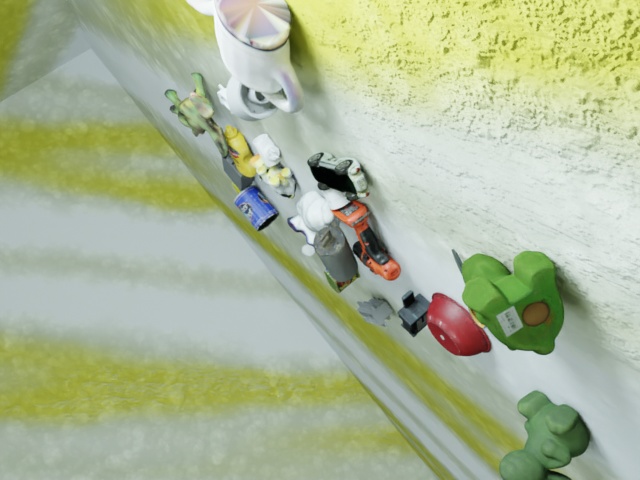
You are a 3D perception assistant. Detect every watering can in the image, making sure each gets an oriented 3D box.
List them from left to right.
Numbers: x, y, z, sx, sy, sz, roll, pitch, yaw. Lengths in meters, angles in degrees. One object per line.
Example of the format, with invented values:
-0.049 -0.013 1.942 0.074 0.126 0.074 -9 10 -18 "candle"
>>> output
-0.142 -0.367 0.888 0.105 0.350 0.221 -38 -10 -14 "watering can"

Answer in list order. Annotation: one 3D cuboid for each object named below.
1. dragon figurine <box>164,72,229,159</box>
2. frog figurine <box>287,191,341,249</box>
-0.352 -0.343 1.560 0.123 0.245 0.404 -29 -14 -11 "dragon figurine"
0.004 -0.063 1.248 0.124 0.139 0.156 -19 -19 -30 "frog figurine"
